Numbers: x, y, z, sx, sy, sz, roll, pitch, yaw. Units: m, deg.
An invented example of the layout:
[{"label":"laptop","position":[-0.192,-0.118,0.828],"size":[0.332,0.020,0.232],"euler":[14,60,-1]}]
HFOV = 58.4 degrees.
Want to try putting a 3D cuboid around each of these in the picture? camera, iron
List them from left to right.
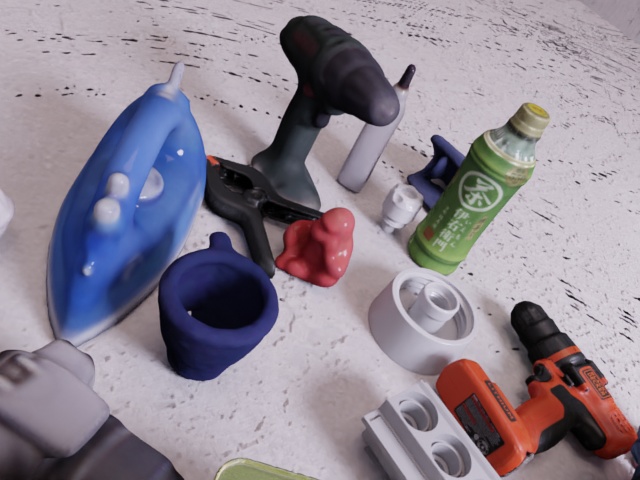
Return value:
[{"label":"camera","position":[-0.158,0.141,0.335],"size":[0.136,0.100,0.143],"euler":[32,40,5]},{"label":"iron","position":[-0.163,-0.045,0.497],"size":[0.119,0.141,0.258],"euler":[18,41,-12]}]

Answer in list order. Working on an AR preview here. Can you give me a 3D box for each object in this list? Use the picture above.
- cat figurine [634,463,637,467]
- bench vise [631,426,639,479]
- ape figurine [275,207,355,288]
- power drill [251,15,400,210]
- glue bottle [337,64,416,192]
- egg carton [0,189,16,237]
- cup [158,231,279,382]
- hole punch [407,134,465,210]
[{"label":"cat figurine","position":[0.380,0.202,0.569],"size":[0.127,0.117,0.067],"euler":[40,41,14]},{"label":"bench vise","position":[0.304,0.209,0.438],"size":[0.121,0.219,0.208],"euler":[37,40,10]},{"label":"ape figurine","position":[0.005,0.002,0.584],"size":[0.076,0.092,0.077],"euler":[-6,51,-34]},{"label":"power drill","position":[-0.004,-0.133,0.630],"size":[0.076,0.208,0.229],"euler":[1,47,-29]},{"label":"glue bottle","position":[0.077,-0.143,0.716],"size":[0.037,0.173,0.078],"euler":[31,40,3]},{"label":"egg carton","position":[-0.311,-0.004,0.424],"size":[0.107,0.069,0.150],"euler":[24,40,-6]},{"label":"cup","position":[-0.091,0.059,0.465],"size":[0.092,0.095,0.117],"euler":[10,43,-21]},{"label":"hole punch","position":[0.191,-0.088,0.788],"size":[0.101,0.091,0.108],"euler":[-9,52,-36]}]
